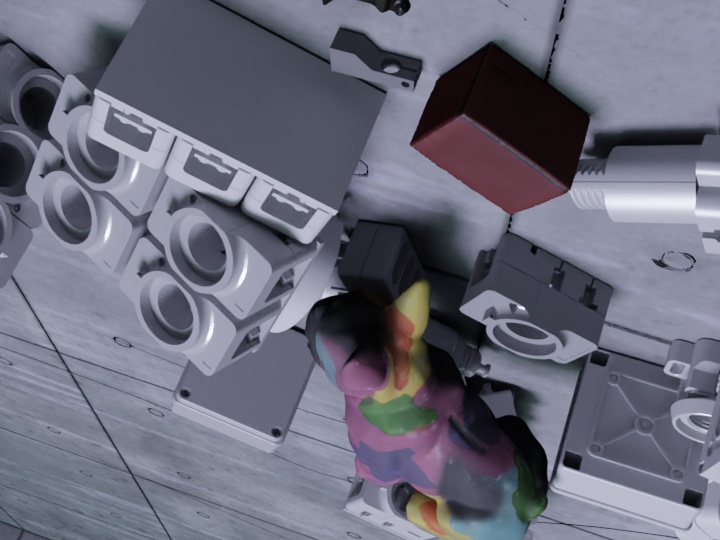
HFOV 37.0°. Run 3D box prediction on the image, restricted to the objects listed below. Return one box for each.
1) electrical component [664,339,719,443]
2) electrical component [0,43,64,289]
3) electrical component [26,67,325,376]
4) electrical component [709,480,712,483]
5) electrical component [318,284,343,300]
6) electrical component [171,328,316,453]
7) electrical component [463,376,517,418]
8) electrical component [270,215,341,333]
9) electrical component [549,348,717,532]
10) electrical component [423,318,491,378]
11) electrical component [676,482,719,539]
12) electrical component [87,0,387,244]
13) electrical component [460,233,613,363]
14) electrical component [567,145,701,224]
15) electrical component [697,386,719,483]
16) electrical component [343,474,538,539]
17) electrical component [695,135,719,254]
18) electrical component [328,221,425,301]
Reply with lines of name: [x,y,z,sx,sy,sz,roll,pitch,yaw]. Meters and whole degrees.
electrical component: [0.257,0.090,0.773,0.078,0.057,0.058,16,153,11]
electrical component: [-0.259,-0.071,0.749,0.062,0.150,0.089,-2,145,41]
electrical component: [-0.128,-0.034,0.696,0.186,0.060,0.105,43,126,13]
electrical component: [0.266,0.164,0.886,0.052,0.073,0.138,36,150,-27]
electrical component: [-0.033,0.008,0.855,0.046,0.040,0.040,22,154,11]
electrical component: [-0.106,0.099,1.003,0.109,0.108,0.056,24,156,-4]
electrical component: [0.112,0.154,0.986,0.063,0.078,0.121,-10,151,-2]
electrical component: [-0.057,-0.007,0.775,0.060,0.108,0.108,28,153,-27]
electrical component: [0.212,0.129,0.823,0.109,0.108,0.056,16,151,11]
electrical component: [0.071,0.067,0.887,0.078,0.040,0.040,25,153,-7]
electrical component: [0.323,0.221,0.973,0.059,0.053,0.095,-10,140,46]
electrical component: [-0.074,-0.091,0.642,0.150,0.089,0.061,26,153,-10]
electrical component: [0.122,0.025,0.752,0.089,0.055,0.050,27,153,-11]
electrical component: [0.154,-0.048,0.605,0.081,0.043,0.043,3,148,33]
electrical component: [0.271,0.087,0.696,0.057,0.113,0.078,23,154,4]
electrical component: [0.092,0.231,1.106,0.186,0.105,0.060,27,153,-11]
electrical component: [0.214,-0.038,0.566,0.057,0.058,0.078,7,150,32]
electrical component: [0.000,0.000,0.806,0.077,0.047,0.065,8,151,25]
